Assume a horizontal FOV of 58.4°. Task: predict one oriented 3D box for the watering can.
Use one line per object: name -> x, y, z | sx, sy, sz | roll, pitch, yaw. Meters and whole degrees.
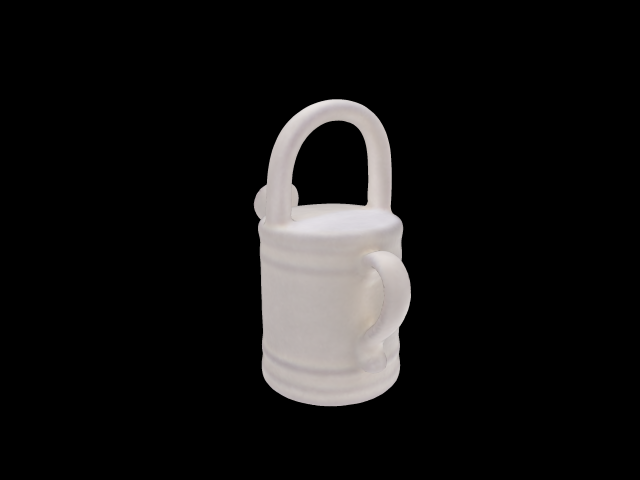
watering can -> 0.002, 0.002, 0.399 | 0.172, 0.194, 0.101 | 12, 19, 37
